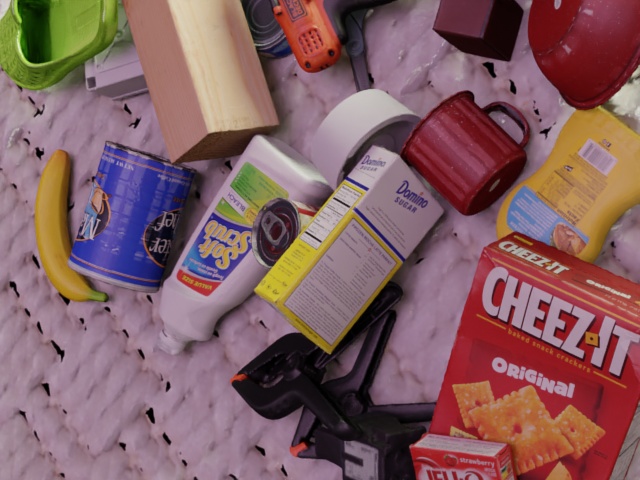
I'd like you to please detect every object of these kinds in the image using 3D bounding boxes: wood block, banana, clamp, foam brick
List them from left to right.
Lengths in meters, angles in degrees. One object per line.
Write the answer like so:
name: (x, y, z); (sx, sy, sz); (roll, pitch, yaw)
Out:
banana: (-0.298, -0.007, 1.242); (0.069, 0.037, 0.198); (-22, 75, 6)
wood block: (-0.127, -0.194, 1.108); (0.091, 0.090, 0.206); (-30, 75, 53)
clamp: (-0.014, 0.134, 1.028); (0.210, 0.036, 0.164); (-24, 37, 40)
clamp: (0.047, 0.165, 1.030); (0.171, 0.039, 0.120); (-49, 59, 13)
foam brick: (0.148, -0.205, 0.992); (0.051, 0.078, 0.053); (17, 91, 30)

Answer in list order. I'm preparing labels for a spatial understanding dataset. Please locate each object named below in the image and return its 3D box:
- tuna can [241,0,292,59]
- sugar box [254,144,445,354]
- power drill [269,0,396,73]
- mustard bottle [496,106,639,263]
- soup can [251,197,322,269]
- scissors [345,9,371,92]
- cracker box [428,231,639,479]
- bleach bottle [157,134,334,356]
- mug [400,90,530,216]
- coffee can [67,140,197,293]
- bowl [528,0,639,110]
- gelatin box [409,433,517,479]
tuna can: (-0.052, -0.238, 1.130); (0.086, 0.033, 0.086); (-3, 83, 28)
sugar box: (0.029, 0.008, 0.983); (0.176, 0.093, 0.048); (-52, 40, -8)
power drill: (0.028, -0.281, 1.046); (0.188, 0.057, 0.184); (-25, 87, 13)
mustard bottle: (0.214, -0.022, 0.947); (0.096, 0.058, 0.192); (44, 105, 26)
soup can: (-0.007, 0.001, 1.032); (0.069, 0.102, 0.068); (-13, 71, 44)
scissors: (0.017, -0.204, 1.085); (0.096, 0.016, 0.202); (4, 86, 6)
cracker box: (0.192, 0.124, 0.903); (0.164, 0.071, 0.214); (26, 117, 29)
bleach bottle: (-0.090, 0.019, 1.109); (0.103, 0.068, 0.251); (40, 106, 25)
mug: (0.144, -0.083, 0.984); (0.117, 0.093, 0.081); (-36, 70, -19)
coffee can: (-0.202, -0.025, 1.150); (0.103, 0.102, 0.140); (20, 94, 29)
bowl: (0.224, -0.195, 0.909); (0.162, 0.055, 0.162); (-167, 90, -72)
gelatin box: (0.124, 0.207, 0.909); (0.089, 0.030, 0.073); (-1, 108, 40)
